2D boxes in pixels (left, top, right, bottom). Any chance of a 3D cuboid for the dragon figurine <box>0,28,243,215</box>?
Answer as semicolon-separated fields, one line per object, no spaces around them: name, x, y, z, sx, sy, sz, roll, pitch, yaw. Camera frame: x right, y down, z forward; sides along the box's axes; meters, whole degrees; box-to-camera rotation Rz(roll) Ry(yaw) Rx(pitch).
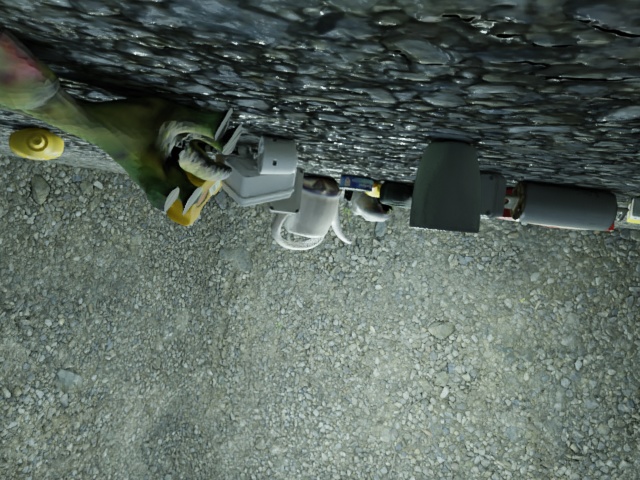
dragon figurine;-0.222;-0.125;0.559;0.242;0.122;0.410;24;179;-6

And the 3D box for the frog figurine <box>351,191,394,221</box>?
frog figurine;0.147;-0.111;1.573;0.139;0.122;0.158;-19;-174;-38

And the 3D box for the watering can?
watering can;0.005;-0.075;1.498;0.348;0.221;0.105;0;-154;-47
